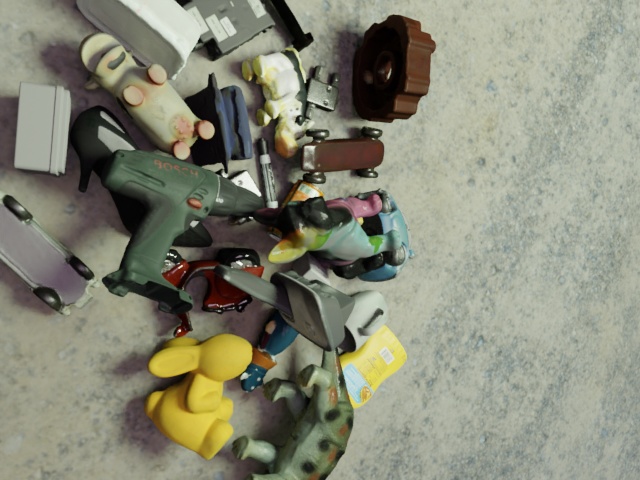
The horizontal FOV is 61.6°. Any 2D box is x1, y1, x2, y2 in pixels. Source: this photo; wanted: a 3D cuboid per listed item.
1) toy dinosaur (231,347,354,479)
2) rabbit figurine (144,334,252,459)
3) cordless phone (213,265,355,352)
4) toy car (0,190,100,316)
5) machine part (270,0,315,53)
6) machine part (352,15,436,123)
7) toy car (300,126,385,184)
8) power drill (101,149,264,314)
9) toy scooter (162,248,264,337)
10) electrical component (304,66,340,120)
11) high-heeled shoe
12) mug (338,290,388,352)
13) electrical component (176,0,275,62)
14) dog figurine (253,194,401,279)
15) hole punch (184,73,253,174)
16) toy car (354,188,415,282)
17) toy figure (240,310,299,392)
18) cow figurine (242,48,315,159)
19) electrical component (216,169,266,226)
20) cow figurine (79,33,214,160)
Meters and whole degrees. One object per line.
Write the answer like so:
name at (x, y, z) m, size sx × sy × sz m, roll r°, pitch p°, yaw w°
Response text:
toy dinosaur at (-0.017, 0.321, 0.869) m, size 0.192 × 0.131 × 0.405 m, roll 39°, pitch 82°, yaw -34°
rabbit figurine at (-0.176, 0.209, 0.814) m, size 0.162 × 0.122 × 0.173 m, roll 35°, pitch 98°, yaw -2°
cordless phone at (-0.055, 0.082, 0.774) m, size 0.184 × 0.147 × 0.088 m, roll 29°, pitch 86°, yaw -37°
toy car at (-0.391, 0.018, 0.730) m, size 0.073 × 0.056 × 0.201 m, roll -48°, pitch 113°, yaw -22°
machine part at (-0.059, -0.369, 0.854) m, size 0.039 × 0.084 × 0.138 m, roll -33°, pitch 117°, yaw 5°
machine part at (0.119, -0.280, 0.898) m, size 0.056 × 0.179 × 0.179 m, roll 1°, pitch 93°, yaw -29°
toy car at (0.036, -0.144, 0.907) m, size 0.202 × 0.053 × 0.089 m, roll -13°, pitch 116°, yaw -43°
power drill at (-0.185, -0.011, 0.716) m, size 0.232 × 0.086 × 0.207 m, roll 24°, pitch 65°, yaw -30°
toy scooter at (-0.175, 0.080, 0.828) m, size 0.184 × 0.075 × 0.135 m, roll -1°, pitch 95°, yaw -23°
electrical component at (0.003, -0.247, 0.922) m, size 0.063 × 0.021 × 0.094 m, roll 15°, pitch 86°, yaw -27°
high-heeled shoe at (-0.255, -0.088, 0.798) m, size 0.248 × 0.086 × 0.145 m, roll 33°, pitch 46°, yaw -42°
mug at (0.074, 0.133, 0.941) m, size 0.107 × 0.110 × 0.080 m, roll -38°, pitch 104°, yaw -33°
electrical component at (-0.155, -0.345, 0.819) m, size 0.134 × 0.058 × 0.114 m, roll -35°, pitch 106°, yaw -19°
dog figurine at (-0.002, -0.002, 0.826) m, size 0.219 × 0.191 × 0.108 m, roll -5°, pitch 65°, yaw -31°
hole punch at (-0.139, -0.171, 0.812) m, size 0.092 × 0.116 × 0.142 m, roll -11°, pitch 98°, yaw -33°
toy car at (0.113, -0.008, 0.957) m, size 0.103 × 0.109 × 0.161 m, roll -2°, pitch 82°, yaw -49°
toy figure at (-0.084, 0.179, 0.890) m, size 0.064 × 0.058 × 0.154 m, roll 39°, pitch 81°, yaw -17°
cow figurine at (-0.054, -0.222, 0.874) m, size 0.098 × 0.068 × 0.167 m, roll -25°, pitch 105°, yaw -29°
electrical component at (-0.132, -0.069, 0.855) m, size 0.078 × 0.045 × 0.102 m, roll -30°, pitch 106°, yaw -20°
cow figurine at (-0.250, -0.203, 0.751) m, size 0.085 × 0.127 × 0.194 m, roll -50°, pitch 120°, yaw -15°
